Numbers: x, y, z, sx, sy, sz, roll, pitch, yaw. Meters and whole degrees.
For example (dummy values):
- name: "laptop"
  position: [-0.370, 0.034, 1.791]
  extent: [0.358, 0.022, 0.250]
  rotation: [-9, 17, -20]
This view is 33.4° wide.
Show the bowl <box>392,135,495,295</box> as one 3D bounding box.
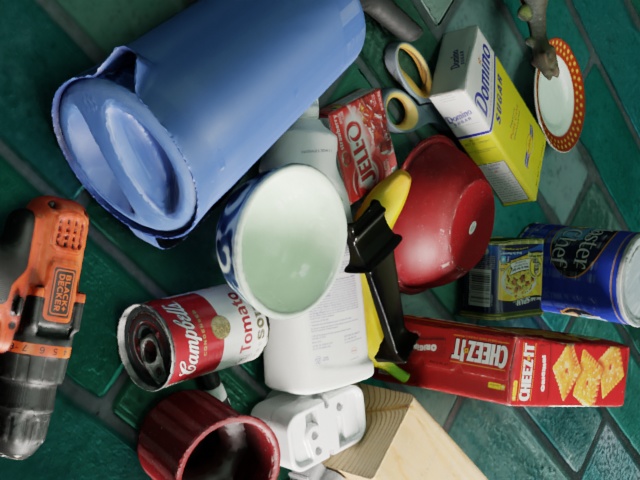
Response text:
- name: "bowl"
  position: [0.126, -0.019, 1.044]
  extent: [0.161, 0.055, 0.162]
  rotation: [-25, 122, -49]

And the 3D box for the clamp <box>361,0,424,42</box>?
- name: "clamp"
  position: [0.036, -0.247, 0.954]
  extent: [0.171, 0.039, 0.120]
  rotation: [0, 92, -45]

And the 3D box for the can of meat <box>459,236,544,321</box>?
- name: "can of meat"
  position: [0.196, 0.039, 1.143]
  extent: [0.101, 0.058, 0.084]
  rotation: [-2, 95, -44]

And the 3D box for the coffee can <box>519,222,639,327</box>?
- name: "coffee can"
  position: [0.298, 0.036, 1.186]
  extent: [0.102, 0.141, 0.103]
  rotation: [-8, 101, -45]

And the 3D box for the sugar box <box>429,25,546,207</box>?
- name: "sugar box"
  position: [0.176, -0.125, 1.095]
  extent: [0.176, 0.048, 0.093]
  rotation: [50, 44, -40]

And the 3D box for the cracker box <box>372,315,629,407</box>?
- name: "cracker box"
  position: [0.183, 0.120, 1.063]
  extent: [0.213, 0.164, 0.072]
  rotation: [11, 85, -46]

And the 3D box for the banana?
- name: "banana"
  position: [0.050, 0.033, 0.986]
  extent: [0.037, 0.070, 0.198]
  rotation: [-48, 138, -77]

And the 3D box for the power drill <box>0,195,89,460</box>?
- name: "power drill"
  position: [-0.242, 0.049, 0.696]
  extent: [0.187, 0.057, 0.184]
  rotation: [15, 80, -49]

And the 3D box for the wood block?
- name: "wood block"
  position: [0.086, 0.232, 1.031]
  extent: [0.206, 0.091, 0.090]
  rotation: [50, 60, -37]

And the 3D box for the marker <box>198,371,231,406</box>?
- name: "marker"
  position: [-0.081, 0.149, 0.900]
  extent: [0.020, 0.020, 0.121]
  rotation: [-37, 120, -37]

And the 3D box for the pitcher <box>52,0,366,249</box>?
- name: "pitcher"
  position: [-0.072, -0.113, 0.808]
  extent: [0.145, 0.149, 0.242]
  rotation: [53, 53, -12]

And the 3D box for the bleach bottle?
- name: "bleach bottle"
  position: [-0.006, 0.001, 0.928]
  extent: [0.102, 0.068, 0.251]
  rotation: [-9, 99, -47]

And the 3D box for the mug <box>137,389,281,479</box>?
- name: "mug"
  position: [-0.089, 0.178, 0.841]
  extent: [0.093, 0.082, 0.117]
  rotation: [-23, 115, -29]

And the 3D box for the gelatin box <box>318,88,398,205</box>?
- name: "gelatin box"
  position: [0.033, -0.086, 0.977]
  extent: [0.073, 0.030, 0.089]
  rotation: [-32, 117, -39]

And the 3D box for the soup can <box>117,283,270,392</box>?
- name: "soup can"
  position: [-0.098, 0.074, 0.838]
  extent: [0.102, 0.069, 0.068]
  rotation: [-12, 104, -45]

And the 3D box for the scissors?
- name: "scissors"
  position: [0.112, -0.110, 1.064]
  extent: [0.201, 0.016, 0.096]
  rotation: [52, 57, -36]
